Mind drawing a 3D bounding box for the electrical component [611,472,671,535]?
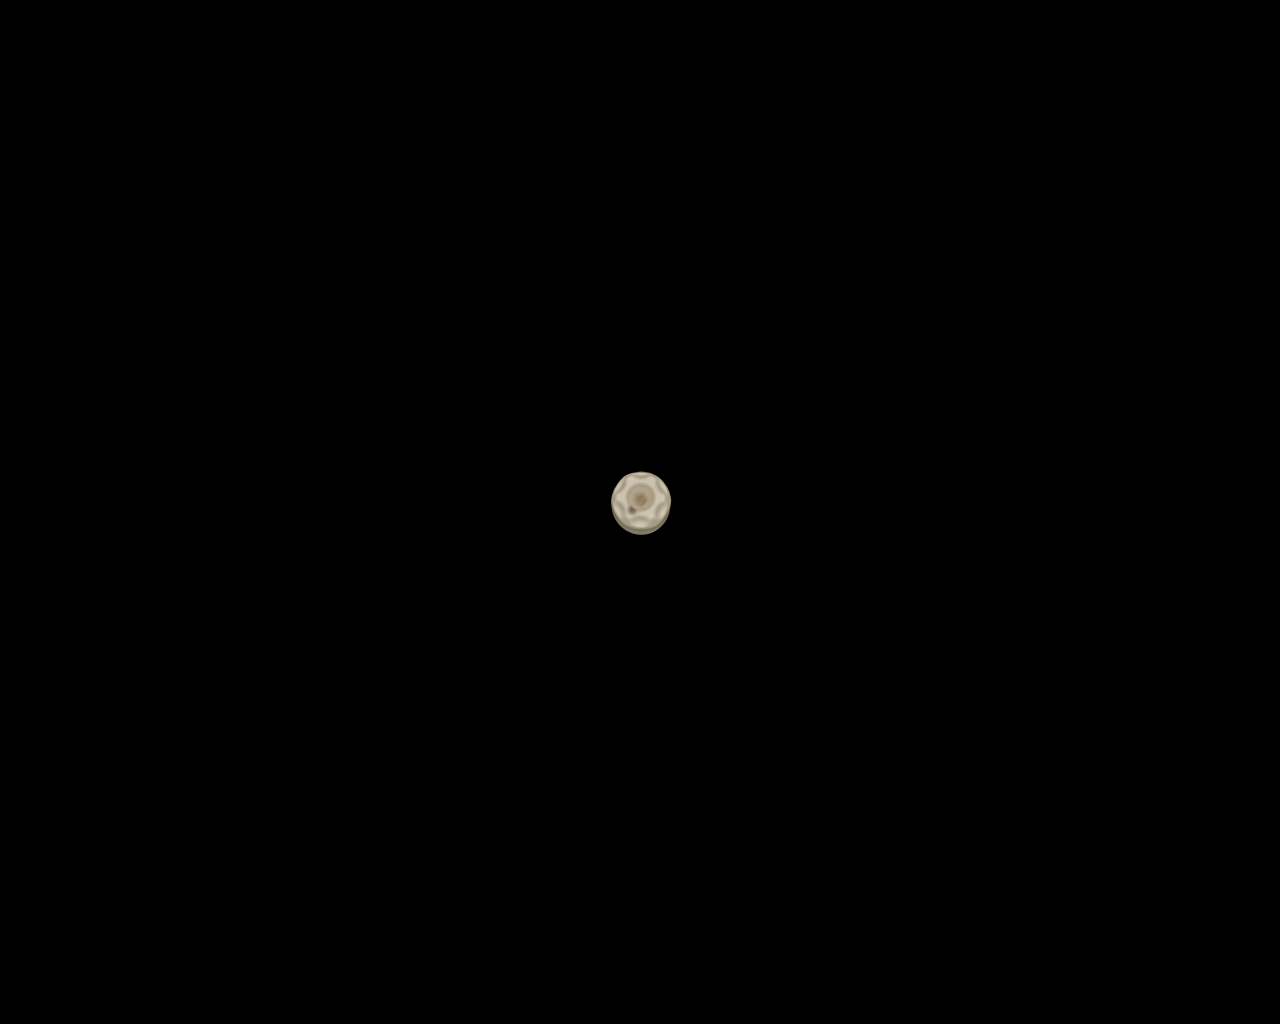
[{"bbox_3d":[0.001,-0.003,0.650,0.035,0.035,0.061,0,-12,0],"label":"electrical component"}]
